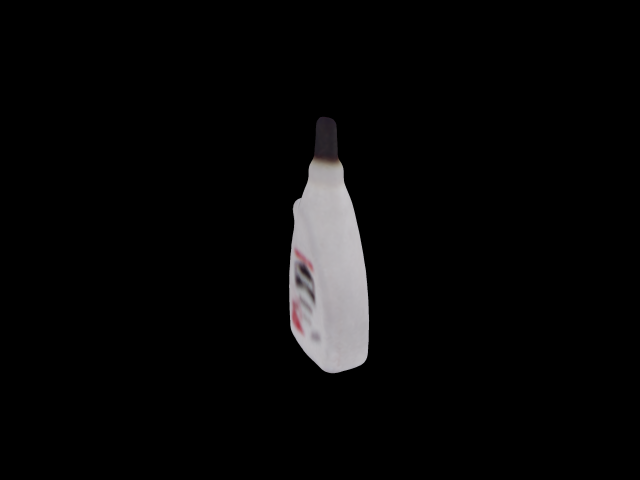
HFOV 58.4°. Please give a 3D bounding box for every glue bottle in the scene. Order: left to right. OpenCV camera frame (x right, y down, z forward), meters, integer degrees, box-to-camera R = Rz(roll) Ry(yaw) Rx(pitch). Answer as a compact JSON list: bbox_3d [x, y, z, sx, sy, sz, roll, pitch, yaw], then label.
[{"bbox_3d":[0.004,0.001,0.400,0.037,0.173,0.078,-11,23,-26],"label":"glue bottle"}]
